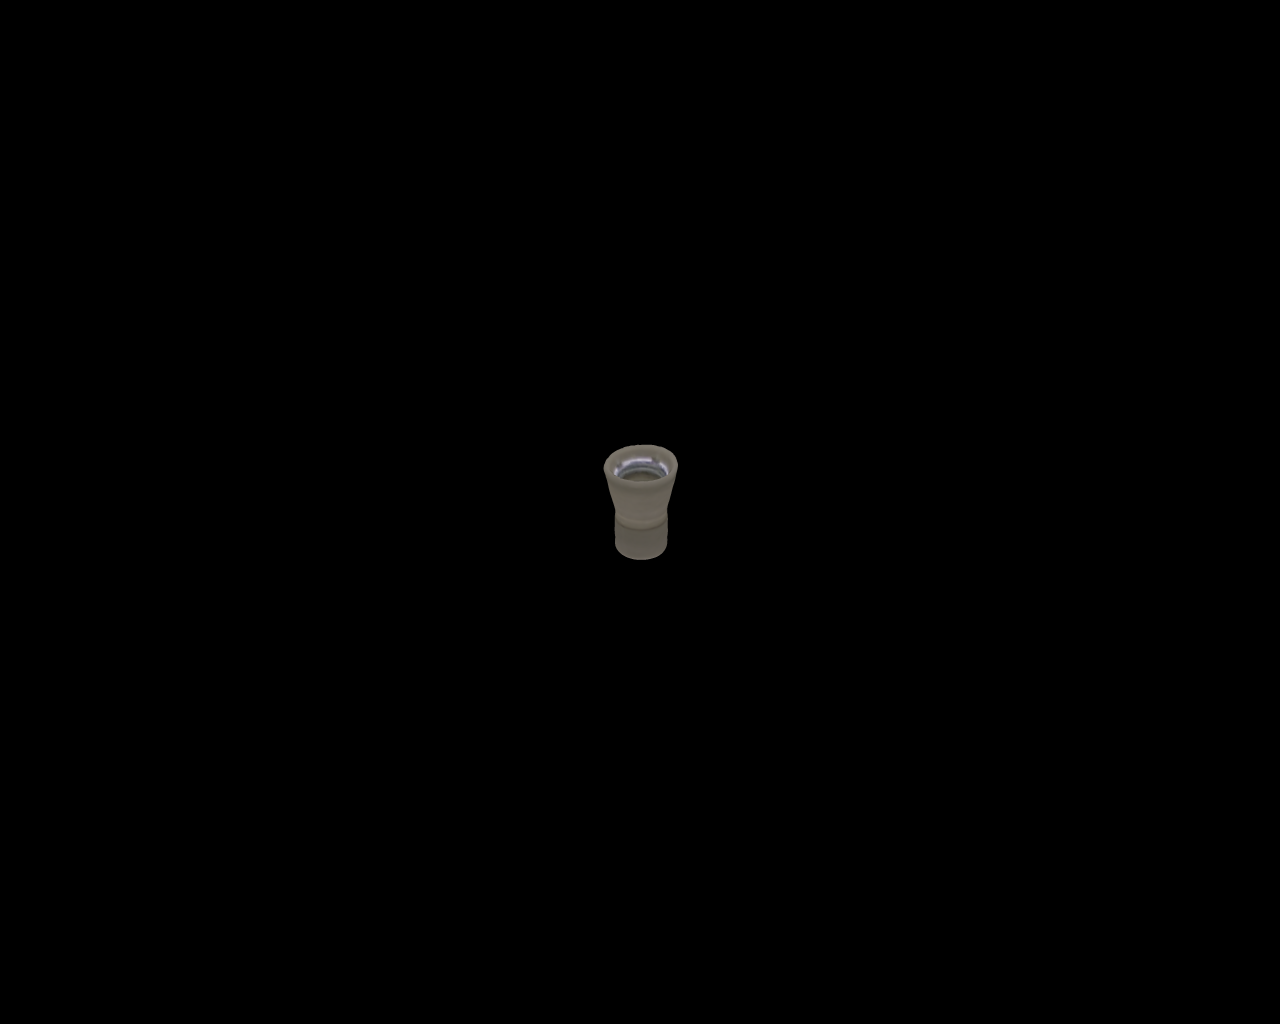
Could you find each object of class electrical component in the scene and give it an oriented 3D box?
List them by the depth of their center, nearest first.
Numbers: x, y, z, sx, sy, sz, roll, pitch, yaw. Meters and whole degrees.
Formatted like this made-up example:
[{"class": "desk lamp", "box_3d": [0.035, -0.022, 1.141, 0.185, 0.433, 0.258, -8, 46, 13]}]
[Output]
[{"class": "electrical component", "box_3d": [0.001, -0.003, 0.650, 0.044, 0.065, 0.044, 0, 34, 0]}]
